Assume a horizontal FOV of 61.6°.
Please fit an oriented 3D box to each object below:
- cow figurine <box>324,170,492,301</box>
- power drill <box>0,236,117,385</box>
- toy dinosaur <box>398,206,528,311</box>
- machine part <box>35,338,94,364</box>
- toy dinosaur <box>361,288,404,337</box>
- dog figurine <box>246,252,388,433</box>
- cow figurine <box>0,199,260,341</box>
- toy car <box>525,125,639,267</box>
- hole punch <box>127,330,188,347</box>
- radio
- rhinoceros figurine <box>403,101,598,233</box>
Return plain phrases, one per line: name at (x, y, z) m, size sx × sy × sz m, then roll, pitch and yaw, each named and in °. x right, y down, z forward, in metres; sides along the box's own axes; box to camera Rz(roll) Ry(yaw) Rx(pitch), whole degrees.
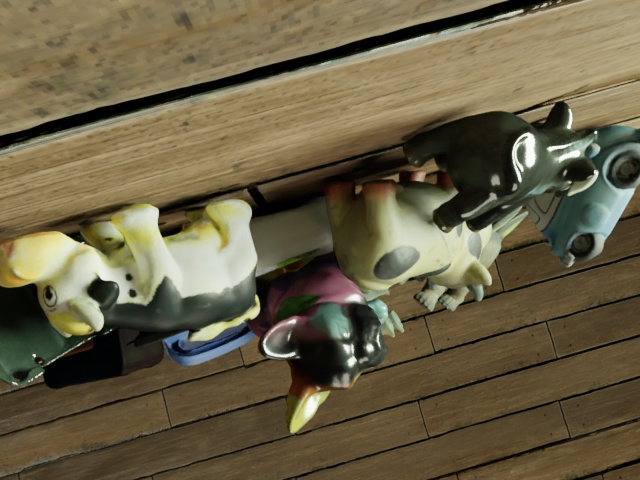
cow figurine at (0.093, 0.000, 0.485) m, size 0.195 × 0.127 × 0.086 m, roll -10°, pitch -166°, yaw -43°
power drill at (-0.250, 0.081, 0.408) m, size 0.207 × 0.086 × 0.232 m, roll -32°, pitch -178°, yaw 43°
toy dinosaur at (0.232, 0.010, 0.843) m, size 0.198 × 0.105 × 0.471 m, roll -50°, pitch 163°, yaw 15°
machine part at (-0.392, 0.120, 0.628) m, size 0.201 × 0.087 × 0.201 m, roll -17°, pitch 176°, yaw -1°
toy dinosaur at (0.017, 0.129, 0.839) m, size 0.192 × 0.131 × 0.404 m, roll -27°, pitch 158°, yaw 11°
dog figurine at (-0.021, 0.084, 0.511) m, size 0.192 × 0.108 × 0.219 m, roll -10°, pitch -166°, yaw 21°
cow figurine at (-0.117, 0.028, 0.351) m, size 0.167 × 0.098 × 0.068 m, roll -12°, pitch -179°, yaw -40°
toy car at (0.279, -0.058, 0.586) m, size 0.103 × 0.161 × 0.109 m, roll 29°, pitch -160°, yaw 17°
hole punch at (-0.160, 0.060, 0.596) m, size 0.142 × 0.092 × 0.116 m, roll -22°, pitch 175°, yaw -16°
radio at (-0.333, 0.140, 0.796) m, size 0.230 × 0.131 × 0.073 m, roll -19°, pitch 173°, yaw 36°
rhinoceros figurine at (0.143, -0.059, 0.397) m, size 0.112 × 0.073 × 0.190 m, roll -32°, pitch 165°, yaw 35°
